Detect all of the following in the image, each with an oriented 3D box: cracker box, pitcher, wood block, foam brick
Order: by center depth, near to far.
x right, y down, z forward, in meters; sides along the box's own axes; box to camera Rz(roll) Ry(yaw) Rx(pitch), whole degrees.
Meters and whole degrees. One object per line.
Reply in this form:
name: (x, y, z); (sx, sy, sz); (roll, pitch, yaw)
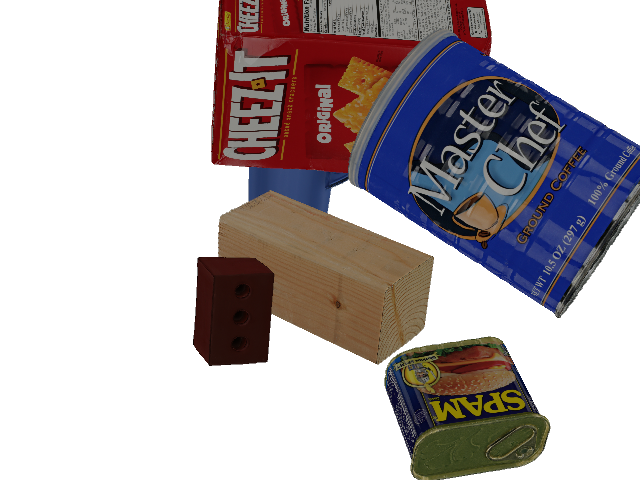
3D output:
foam brick: (-0.072, 0.057, 0.875); (0.052, 0.078, 0.051); (-1, 14, -21)
cracker box: (0.019, -0.128, 0.886); (0.213, 0.072, 0.164); (3, -35, -6)
wood block: (0.001, 0.034, 1.092); (0.206, 0.091, 0.090); (24, 35, 30)
pitcher: (-0.026, -0.124, 1.429); (0.144, 0.243, 0.149); (-4, 24, -22)

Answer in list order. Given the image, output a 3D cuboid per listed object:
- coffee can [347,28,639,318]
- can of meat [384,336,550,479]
coffee can: (0.101, -0.038, 0.591); (0.140, 0.103, 0.102); (34, 10, 15)
can of meat: (0.104, 0.121, 0.785); (0.102, 0.057, 0.084); (-6, 41, -12)
